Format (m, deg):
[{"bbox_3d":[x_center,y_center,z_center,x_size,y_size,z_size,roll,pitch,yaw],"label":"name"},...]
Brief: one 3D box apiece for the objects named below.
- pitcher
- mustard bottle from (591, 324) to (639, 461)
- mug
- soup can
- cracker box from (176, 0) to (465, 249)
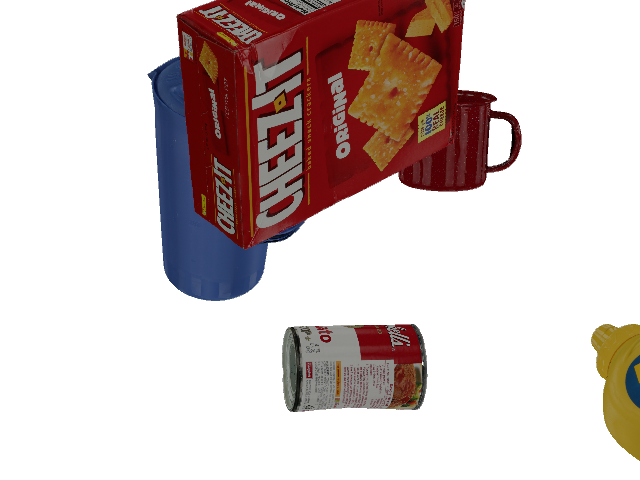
[{"bbox_3d":[-0.092,-0.054,1.061,0.144,0.243,0.149,-6,42,-16],"label":"pitcher"},{"bbox_3d":[0.220,0.101,0.609,0.096,0.058,0.192,-18,31,-17],"label":"mustard bottle"},{"bbox_3d":[0.124,-0.091,0.975,0.117,0.081,0.093,4,16,12],"label":"mug"},{"bbox_3d":[0.025,0.100,0.836,0.102,0.068,0.068,0,0,-12],"label":"soup can"},{"bbox_3d":[0.008,-0.110,0.769,0.213,0.164,0.072,-29,47,-30],"label":"cracker box"}]
